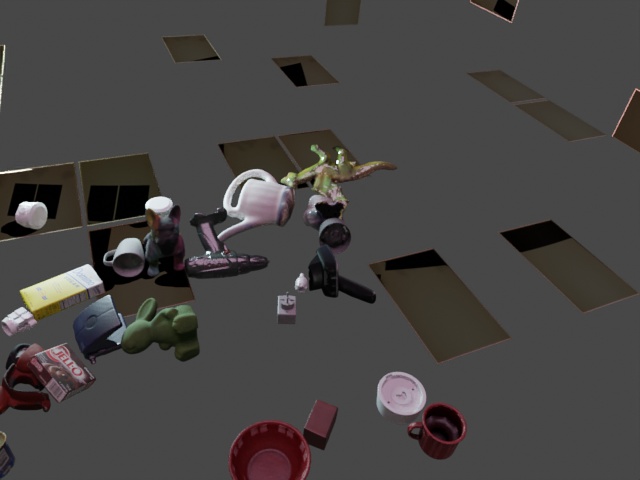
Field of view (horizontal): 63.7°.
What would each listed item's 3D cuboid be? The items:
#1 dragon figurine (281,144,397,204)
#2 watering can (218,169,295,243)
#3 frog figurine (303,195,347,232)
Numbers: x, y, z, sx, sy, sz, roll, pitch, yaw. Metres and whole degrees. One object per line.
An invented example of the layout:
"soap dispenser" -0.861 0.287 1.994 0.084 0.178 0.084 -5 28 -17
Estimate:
"dragon figurine" 0.067 -0.213 1.835 0.410 0.119 0.248 7 56 4
"watering can" -0.202 -0.090 1.629 0.224 0.101 0.356 10 52 4
"frog figurine" 0.005 -0.084 1.666 0.138 0.122 0.159 -25 12 -23
